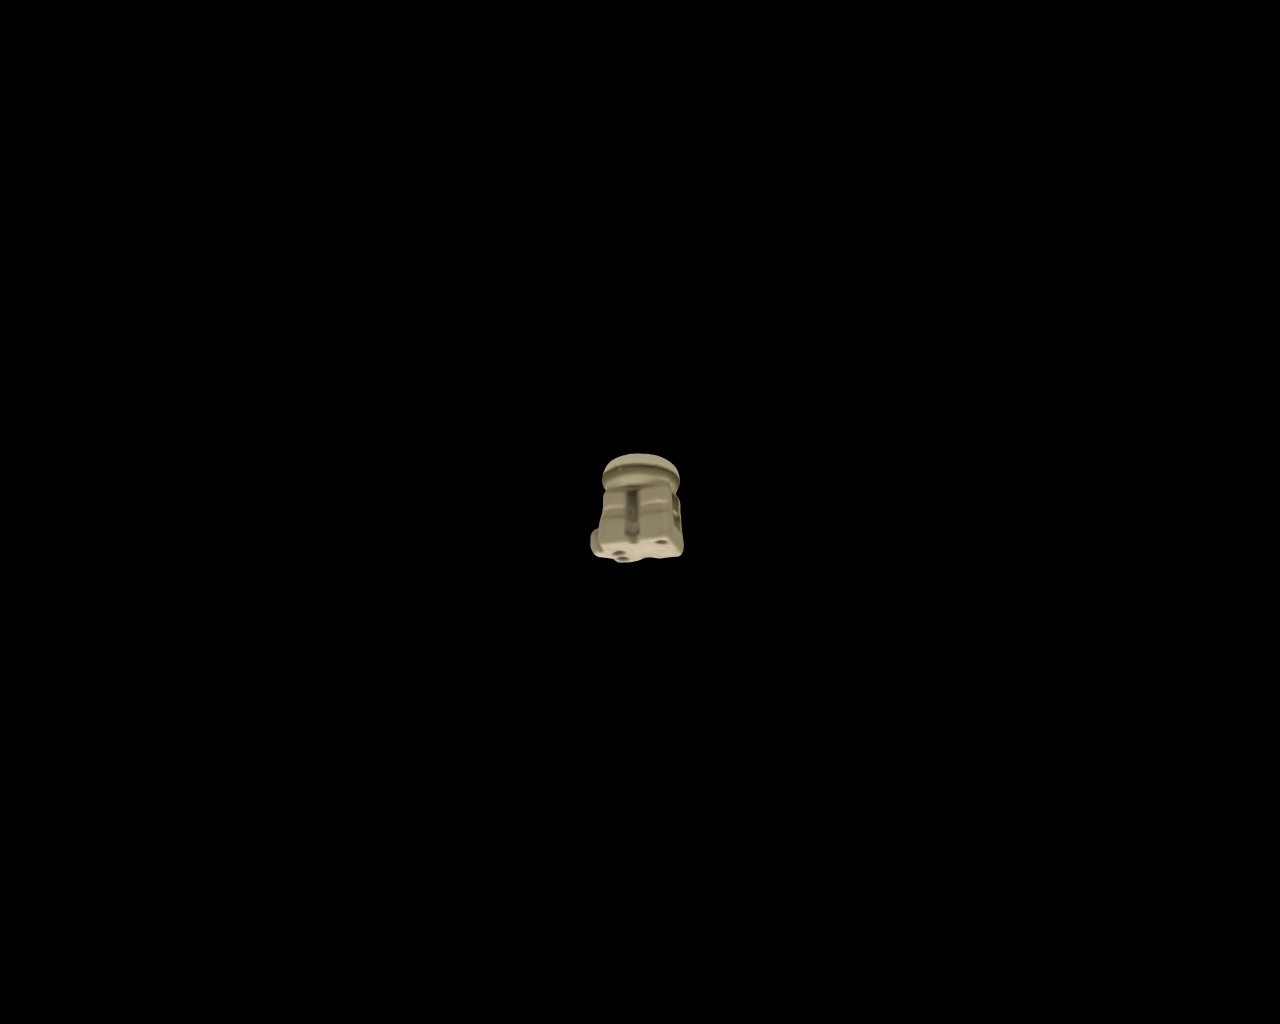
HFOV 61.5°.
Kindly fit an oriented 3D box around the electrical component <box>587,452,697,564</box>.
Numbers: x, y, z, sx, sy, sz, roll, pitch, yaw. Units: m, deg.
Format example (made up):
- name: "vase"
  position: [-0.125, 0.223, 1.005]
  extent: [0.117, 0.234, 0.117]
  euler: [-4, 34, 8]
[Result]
- name: "electrical component"
  position: [0.001, -0.003, 0.650]
  extent: [0.066, 0.055, 0.048]
  euler: [-6, -24, 14]
